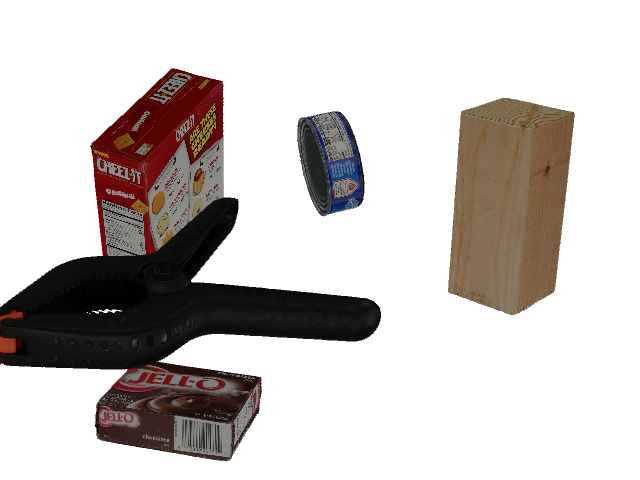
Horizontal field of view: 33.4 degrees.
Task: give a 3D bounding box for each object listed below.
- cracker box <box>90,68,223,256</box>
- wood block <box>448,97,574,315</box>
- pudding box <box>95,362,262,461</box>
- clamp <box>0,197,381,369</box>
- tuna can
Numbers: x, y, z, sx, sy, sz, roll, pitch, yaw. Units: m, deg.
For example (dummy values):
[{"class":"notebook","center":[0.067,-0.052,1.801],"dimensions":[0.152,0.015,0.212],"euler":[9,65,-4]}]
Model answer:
[{"class":"cracker box","center":[-0.167,-0.049,1.131],"dimensions":[0.072,0.214,0.164],"euler":[17,42,16]},{"class":"wood block","center":[0.204,-0.038,1.147],"dimensions":[0.090,0.206,0.090],"euler":[19,28,37]},{"class":"pudding box","center":[-0.112,0.135,0.862],"dimensions":[0.113,0.039,0.090],"euler":[9,19,9]},{"class":"clamp","center":[-0.093,0.027,0.620],"dimensions":[0.209,0.036,0.165],"euler":[-10,31,-28]},{"class":"tuna can","center":[0.008,-0.066,0.907],"dimensions":[0.033,0.086,0.086],"euler":[-14,3,-12]}]
